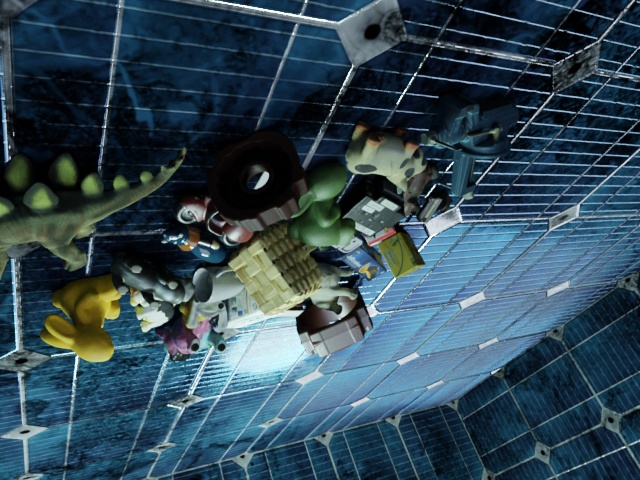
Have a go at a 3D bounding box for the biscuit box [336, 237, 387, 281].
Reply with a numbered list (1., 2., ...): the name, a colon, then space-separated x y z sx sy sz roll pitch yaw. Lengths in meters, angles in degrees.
1. biscuit box: 0.105 0.042 1.379 0.063 0.059 0.202 -30 149 13

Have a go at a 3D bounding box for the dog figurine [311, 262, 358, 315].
1. dog figurine: -0.021 0.113 1.397 0.190 0.121 0.172 15 132 -27

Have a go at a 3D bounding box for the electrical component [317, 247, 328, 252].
1. electrical component: -0.003 -0.004 1.234 0.021 0.063 0.094 -26 151 6

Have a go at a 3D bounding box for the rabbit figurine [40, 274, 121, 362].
1. rabbit figurine: -0.477 0.167 1.095 0.162 0.173 0.122 -1 148 -38

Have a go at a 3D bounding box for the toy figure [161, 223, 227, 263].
1. toy figure: -0.257 0.004 1.091 0.064 0.058 0.154 -38 142 15

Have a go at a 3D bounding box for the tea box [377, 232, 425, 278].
1. tea box: 0.208 0.038 1.354 0.068 0.098 0.169 -31 168 15

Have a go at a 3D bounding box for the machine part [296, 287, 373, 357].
1. machine part: 0.039 0.226 1.492 0.201 0.201 0.087 -24 107 2

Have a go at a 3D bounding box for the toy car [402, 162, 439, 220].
1. toy car: 0.205 -0.102 1.226 0.089 0.053 0.202 -14 148 -19

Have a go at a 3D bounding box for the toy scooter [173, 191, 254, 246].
1. toy scooter: -0.174 -0.060 1.028 0.135 0.075 0.183 -37 142 23

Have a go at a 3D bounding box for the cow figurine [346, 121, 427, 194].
1. cow figurine: 0.135 -0.158 1.060 0.195 0.086 0.127 -1 138 -36

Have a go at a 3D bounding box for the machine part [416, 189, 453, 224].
1. machine part: 0.268 -0.082 1.254 0.139 0.039 0.084 -19 138 -55

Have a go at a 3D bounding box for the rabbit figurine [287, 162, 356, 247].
1. rabbit figurine: -0.006 -0.084 1.091 0.159 0.121 0.170 -1 126 -20

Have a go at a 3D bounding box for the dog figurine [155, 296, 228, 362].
1. dog figurine: -0.331 0.214 1.343 0.108 0.191 0.219 3 176 -41

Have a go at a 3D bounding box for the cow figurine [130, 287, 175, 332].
1. cow figurine: -0.376 0.140 1.218 0.098 0.068 0.167 -18 153 -19

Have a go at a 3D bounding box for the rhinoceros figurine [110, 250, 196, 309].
1. rhinoceros figurine: -0.346 0.086 1.118 0.190 0.112 0.073 29 95 -38

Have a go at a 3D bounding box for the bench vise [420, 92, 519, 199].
1. bench vise: 0.294 -0.177 1.076 0.224 0.129 0.240 -28 136 -28

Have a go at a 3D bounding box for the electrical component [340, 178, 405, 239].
1. electrical component: 0.119 -0.072 1.175 0.115 0.058 0.134 25 135 -29

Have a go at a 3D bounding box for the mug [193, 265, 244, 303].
1. mug: -0.223 0.092 1.240 0.107 0.081 0.109 -2 139 -49

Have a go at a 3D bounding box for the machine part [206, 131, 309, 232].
1. machine part: -0.105 -0.099 0.917 0.179 0.179 0.056 -23 151 2

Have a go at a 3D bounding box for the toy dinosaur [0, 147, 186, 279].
1. toy dinosaur: -0.435 -0.041 0.862 0.471 0.105 0.198 -19 146 -14
